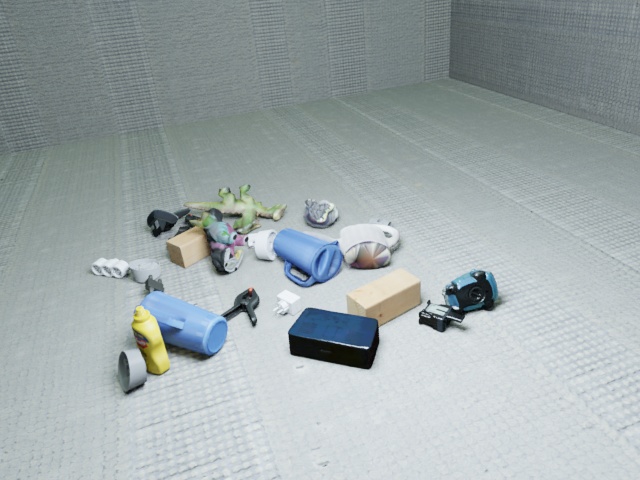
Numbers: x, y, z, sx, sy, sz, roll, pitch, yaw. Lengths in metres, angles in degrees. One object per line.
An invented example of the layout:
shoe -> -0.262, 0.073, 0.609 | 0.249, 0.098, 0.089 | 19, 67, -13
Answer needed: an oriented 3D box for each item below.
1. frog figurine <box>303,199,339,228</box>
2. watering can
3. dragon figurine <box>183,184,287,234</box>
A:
frog figurine -> 0.006, -0.103, 2.039 | 0.137, 0.124, 0.158 | -10, -8, 7
watering can -> 0.109, 0.013, 1.776 | 0.348, 0.102, 0.229 | -5, 29, -2
dragon figurine -> -0.338, -0.109, 2.083 | 0.411, 0.119, 0.248 | -11, 37, -10
